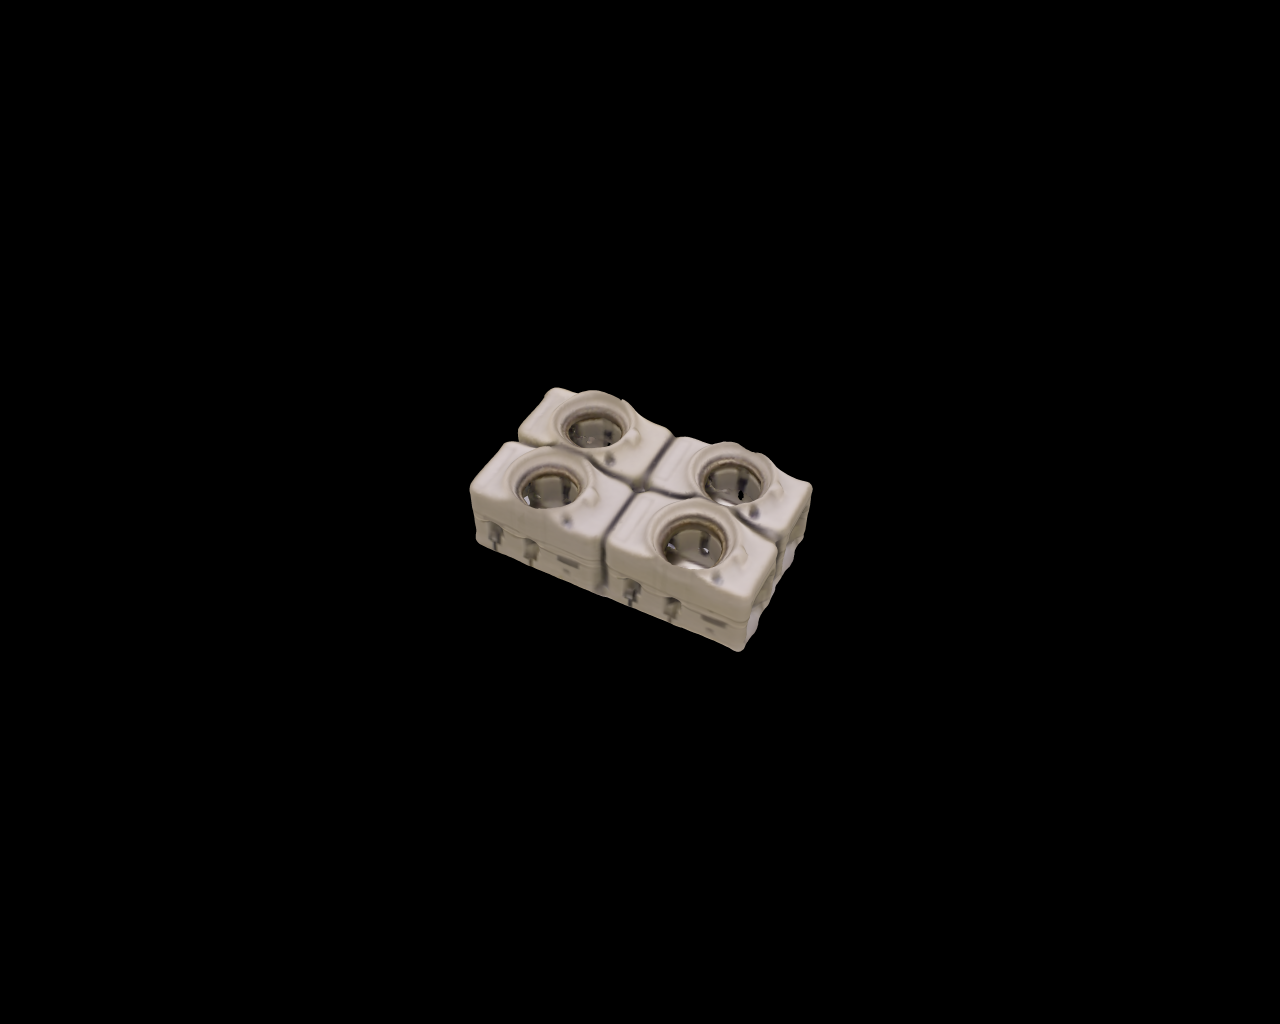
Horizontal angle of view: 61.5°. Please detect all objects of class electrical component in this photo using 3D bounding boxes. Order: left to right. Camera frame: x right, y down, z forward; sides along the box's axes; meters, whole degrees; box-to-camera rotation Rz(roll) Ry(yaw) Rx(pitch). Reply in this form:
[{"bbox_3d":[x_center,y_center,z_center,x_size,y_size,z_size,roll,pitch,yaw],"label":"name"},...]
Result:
[{"bbox_3d":[0.001,-0.003,0.650,0.186,0.106,0.060,22,-38,18],"label":"electrical component"}]
